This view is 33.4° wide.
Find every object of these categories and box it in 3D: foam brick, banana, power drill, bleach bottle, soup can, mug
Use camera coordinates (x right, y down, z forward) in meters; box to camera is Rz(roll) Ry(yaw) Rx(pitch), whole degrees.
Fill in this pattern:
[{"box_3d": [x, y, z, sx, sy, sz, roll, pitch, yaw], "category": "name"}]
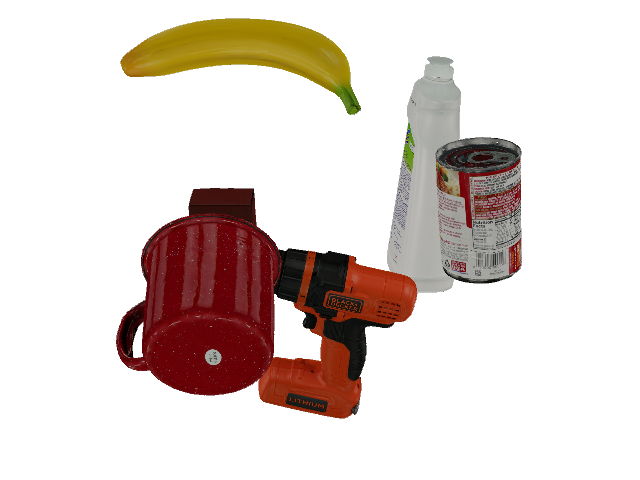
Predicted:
[{"box_3d": [-0.118, -0.030, 1.292, 0.078, 0.053, 0.051, -1, 27, 2], "category": "foam brick"}, {"box_3d": [-0.060, -0.151, 0.867, 0.198, 0.069, 0.037, 9, -36, 4], "category": "banana"}, {"box_3d": [-0.012, 0.089, 1.053, 0.184, 0.188, 0.057, 13, 42, 0], "category": "power drill"}, {"box_3d": [0.120, -0.075, 1.180, 0.068, 0.251, 0.102, 0, 25, -10], "category": "bleach bottle"}, {"box_3d": [0.130, -0.024, 0.867, 0.068, 0.102, 0.068, -5, 25, 2], "category": "soup can"}, {"box_3d": [-0.081, 0.048, 0.682, 0.117, 0.081, 0.093, -21, -48, 16], "category": "mug"}]
